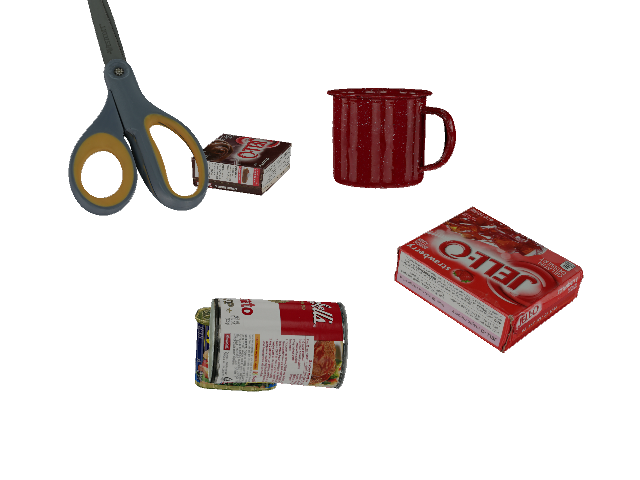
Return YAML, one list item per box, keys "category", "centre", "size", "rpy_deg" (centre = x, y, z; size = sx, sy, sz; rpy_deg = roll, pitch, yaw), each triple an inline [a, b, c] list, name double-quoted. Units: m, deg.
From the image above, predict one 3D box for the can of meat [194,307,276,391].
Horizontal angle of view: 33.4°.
- category: "can of meat"
  centre: [-0.097, 0.128, 1.246]
  size: [0.102, 0.084, 0.057]
  rpy_deg: [4, 13, -1]

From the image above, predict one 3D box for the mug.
- category: "mug"
  centre: [0.063, -0.091, 0.942]
  size: [0.117, 0.081, 0.093]
  rpy_deg: [5, 12, 22]

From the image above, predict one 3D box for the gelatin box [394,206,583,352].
- category: "gelatin box"
  centre: [0.102, 0.021, 0.651]
  size: [0.073, 0.030, 0.089]
  rpy_deg: [-27, 47, -37]

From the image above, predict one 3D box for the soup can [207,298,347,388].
- category: "soup can"
  centre: [-0.035, 0.080, 0.834]
  size: [0.102, 0.068, 0.068]
  rpy_deg: [3, -1, -9]

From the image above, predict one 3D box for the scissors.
- category: "scissors"
  centre: [-0.146, -0.095, 0.701]
  size: [0.096, 0.202, 0.016]
  rpy_deg: [-28, -19, -21]

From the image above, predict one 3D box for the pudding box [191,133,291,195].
- category: "pudding box"
  centre: [-0.093, -0.092, 1.271]
  size: [0.090, 0.039, 0.113]
  rpy_deg: [8, 25, 13]
